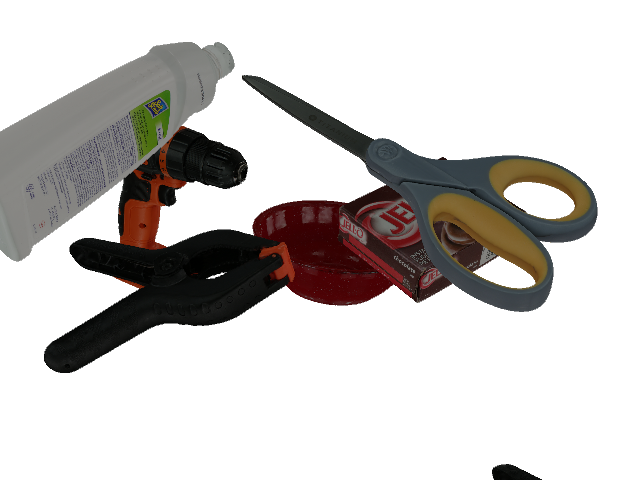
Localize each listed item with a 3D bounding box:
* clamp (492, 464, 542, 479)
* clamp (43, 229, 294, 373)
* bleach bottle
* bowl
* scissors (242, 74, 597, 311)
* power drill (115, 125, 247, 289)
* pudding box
[{"bbox_3d":[0.218,0.243,0.830,0.210,0.036,0.164,0,33,26],"label":"clamp"},{"bbox_3d":[-0.105,0.037,0.716,0.172,0.120,0.039,-7,-43,16],"label":"clamp"},{"bbox_3d":[-0.175,-0.091,0.896,0.250,0.102,0.068,-37,63,-26],"label":"bleach bottle"},{"bbox_3d":[0.013,0.017,1.019,0.162,0.055,0.162,6,24,-3],"label":"bowl"},{"bbox_3d":[0.053,-0.043,0.528,0.096,0.016,0.202,-26,54,-22],"label":"scissors"},{"bbox_3d":[-0.155,-0.033,1.091,0.185,0.188,0.057,20,32,27],"label":"power drill"},{"bbox_3d":[0.083,-0.011,0.802,0.113,0.039,0.090,-25,49,-33],"label":"pudding box"}]
